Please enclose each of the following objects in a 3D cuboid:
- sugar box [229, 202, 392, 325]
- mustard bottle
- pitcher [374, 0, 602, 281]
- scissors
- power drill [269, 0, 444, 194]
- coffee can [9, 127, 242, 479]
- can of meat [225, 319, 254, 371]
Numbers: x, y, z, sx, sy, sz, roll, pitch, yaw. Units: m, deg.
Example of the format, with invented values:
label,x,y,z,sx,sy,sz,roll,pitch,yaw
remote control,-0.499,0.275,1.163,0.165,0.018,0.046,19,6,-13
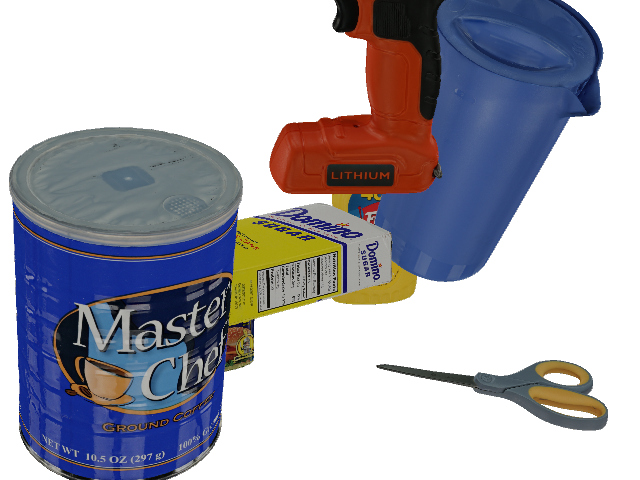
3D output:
label,x,y,z,sx,sy,sz,roll,pitch,yaw
sugar box,-0.046,0.016,0.748,0.175,0.048,0.093,-17,25,-31
mustard bottle,0.058,-0.032,1.077,0.096,0.192,0.058,-2,21,-19
pitcher,0.116,-0.087,0.879,0.145,0.149,0.243,8,-44,-9
scissors,0.159,0.121,0.957,0.202,0.016,0.096,17,29,16
power drill,0.013,-0.117,0.624,0.184,0.188,0.057,1,37,-8
coffee can,-0.093,0.031,0.510,0.102,0.140,0.103,5,30,-3
can of meat,-0.123,0.103,1.214,0.101,0.084,0.058,-9,18,-35
